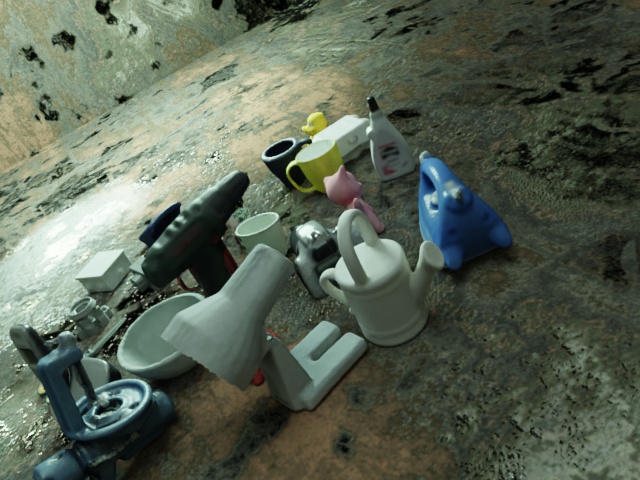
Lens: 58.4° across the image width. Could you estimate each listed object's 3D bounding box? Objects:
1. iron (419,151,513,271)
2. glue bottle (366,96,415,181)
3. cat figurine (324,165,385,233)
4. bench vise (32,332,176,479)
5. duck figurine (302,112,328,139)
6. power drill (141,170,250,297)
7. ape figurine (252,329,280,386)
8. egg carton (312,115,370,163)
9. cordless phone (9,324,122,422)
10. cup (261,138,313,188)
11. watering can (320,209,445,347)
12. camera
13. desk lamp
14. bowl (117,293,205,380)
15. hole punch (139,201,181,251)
[{"bbox_3d":[0.194,-0.070,0.893,0.118,0.142,0.258,-24,32,4],"label":"iron"},{"bbox_3d":[0.124,-0.198,1.099,0.078,0.173,0.037,-21,32,10],"label":"glue bottle"},{"bbox_3d":[0.054,-0.074,1.026,0.067,0.118,0.127,-28,32,-1],"label":"cat figurine"},{"bbox_3d":[-0.306,0.239,0.742,0.121,0.220,0.207,-6,38,30],"label":"bench vise"},{"bbox_3d":[0.007,-0.265,1.364,0.104,0.086,0.077,-19,33,13],"label":"duck figurine"},{"bbox_3d":[-0.172,0.024,0.964,0.230,0.209,0.075,-40,34,-19],"label":"power drill"},{"bbox_3d":[-0.098,0.152,0.835,0.077,0.092,0.076,-23,32,7],"label":"ape figurine"},{"bbox_3d":[0.054,-0.220,1.281,0.150,0.070,0.107,-35,33,-12],"label":"egg carton"},{"bbox_3d":[-0.395,0.205,0.890,0.147,0.185,0.094,-7,37,29],"label":"cordless phone"},{"bbox_3d":[-0.058,-0.170,1.268,0.117,0.095,0.091,-22,32,8],"label":"cup"},{"bbox_3d":[0.078,0.040,0.769,0.172,0.194,0.101,-22,32,9],"label":"watering can"},{"bbox_3d":[0.009,0.003,0.963,0.143,0.101,0.136,-33,32,-9],"label":"camera"},{"bbox_3d":[-0.070,0.124,0.740,0.203,0.214,0.117,-43,35,-24],"label":"desk lamp"},{"bbox_3d":[-0.237,0.169,0.930,0.167,0.075,0.167,-19,33,13],"label":"bowl"},{"bbox_3d":[-0.354,-0.029,1.286,0.100,0.091,0.109,6,45,42],"label":"hole punch"}]
